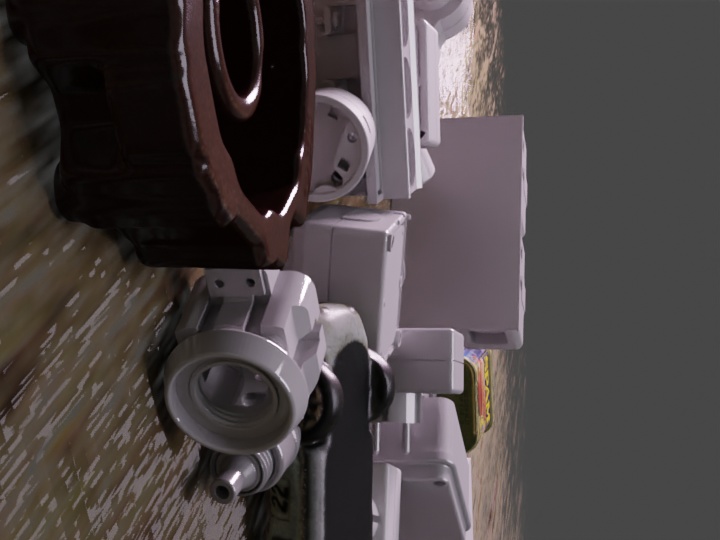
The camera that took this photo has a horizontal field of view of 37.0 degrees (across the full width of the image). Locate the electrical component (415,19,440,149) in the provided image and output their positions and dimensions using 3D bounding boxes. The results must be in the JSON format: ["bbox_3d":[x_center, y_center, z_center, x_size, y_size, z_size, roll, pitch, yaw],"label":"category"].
[{"bbox_3d":[0.020,-0.128,0.720,0.061,0.062,0.096,-18,107,-76],"label":"electrical component"}]

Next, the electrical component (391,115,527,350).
[{"bbox_3d":[0.082,-0.030,0.889,0.060,0.105,0.186,60,32,-65],"label":"electrical component"}]

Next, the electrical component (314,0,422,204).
[{"bbox_3d":[-0.001,-0.104,0.624,0.079,0.063,0.121,-45,132,-72],"label":"electrical component"}]

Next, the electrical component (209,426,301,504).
[{"bbox_3d":[-0.049,0.082,0.469,0.061,0.035,0.035,-51,138,-67],"label":"electrical component"}]

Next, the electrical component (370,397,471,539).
[{"bbox_3d":[0.031,0.138,0.720,0.113,0.078,0.057,73,18,-51],"label":"electrical component"}]

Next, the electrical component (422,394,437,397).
[{"bbox_3d":[0.030,0.083,0.795,0.077,0.043,0.079,-64,150,-63],"label":"electrical component"}]

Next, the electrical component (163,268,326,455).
[{"bbox_3d":[-0.046,0.036,0.435,0.057,0.058,0.078,-76,161,-56],"label":"electrical component"}]

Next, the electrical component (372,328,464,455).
[{"bbox_3d":[0.019,0.075,0.659,0.047,0.083,0.075,30,60,-75],"label":"electrical component"}]

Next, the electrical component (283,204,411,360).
[{"bbox_3d":[-0.010,0.016,0.600,0.061,0.061,0.096,-48,143,-71],"label":"electrical component"}]

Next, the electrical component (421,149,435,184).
[{"bbox_3d":[0.029,-0.098,0.806,0.044,0.044,0.065,-73,153,-54],"label":"electrical component"}]

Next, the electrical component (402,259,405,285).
[{"bbox_3d":[0.000,0.000,0.666,0.055,0.048,0.066,3,87,-70],"label":"electrical component"}]

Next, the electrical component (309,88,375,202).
[{"bbox_3d":[-0.019,-0.068,0.566,0.047,0.055,0.055,-64,151,-70],"label":"electrical component"}]

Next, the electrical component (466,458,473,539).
[{"bbox_3d":[0.054,0.232,0.848,0.089,0.062,0.150,-33,122,-75],"label":"electrical component"}]

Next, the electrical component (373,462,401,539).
[{"bbox_3d":[-0.007,0.143,0.621,0.076,0.047,0.065,51,40,-69],"label":"electrical component"}]

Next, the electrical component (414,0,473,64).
[{"bbox_3d":[0.051,-0.204,0.778,0.138,0.052,0.074,-56,163,-2],"label":"electrical component"}]
